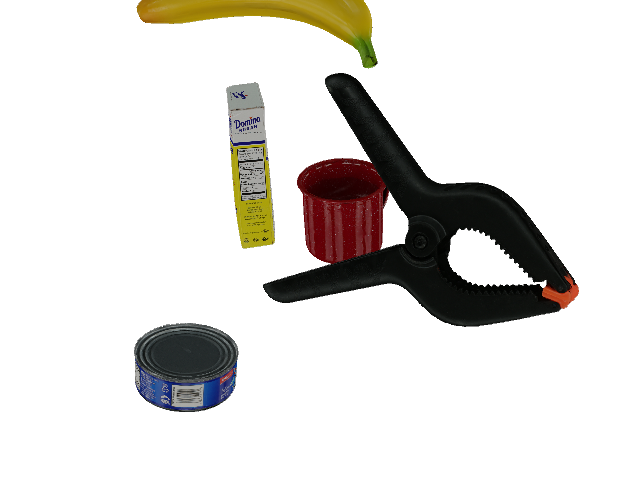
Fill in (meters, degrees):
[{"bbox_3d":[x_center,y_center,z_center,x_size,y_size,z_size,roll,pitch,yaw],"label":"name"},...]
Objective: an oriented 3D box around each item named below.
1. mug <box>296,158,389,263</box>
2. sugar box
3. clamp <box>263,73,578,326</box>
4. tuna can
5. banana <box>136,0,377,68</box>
[{"bbox_3d":[0.031,-0.034,1.115,0.093,0.081,0.117,22,40,33],"label":"mug"},{"bbox_3d":[-0.084,-0.089,1.269,0.048,0.176,0.093,-8,26,-4],"label":"sugar box"},{"bbox_3d":[0.068,-0.012,0.697,0.210,0.165,0.036,16,16,22],"label":"clamp"},{"bbox_3d":[-0.112,0.105,0.887,0.086,0.034,0.086,4,27,-2],"label":"tuna can"},{"bbox_3d":[-0.042,-0.181,0.817,0.198,0.069,0.037,13,-40,16],"label":"banana"}]
